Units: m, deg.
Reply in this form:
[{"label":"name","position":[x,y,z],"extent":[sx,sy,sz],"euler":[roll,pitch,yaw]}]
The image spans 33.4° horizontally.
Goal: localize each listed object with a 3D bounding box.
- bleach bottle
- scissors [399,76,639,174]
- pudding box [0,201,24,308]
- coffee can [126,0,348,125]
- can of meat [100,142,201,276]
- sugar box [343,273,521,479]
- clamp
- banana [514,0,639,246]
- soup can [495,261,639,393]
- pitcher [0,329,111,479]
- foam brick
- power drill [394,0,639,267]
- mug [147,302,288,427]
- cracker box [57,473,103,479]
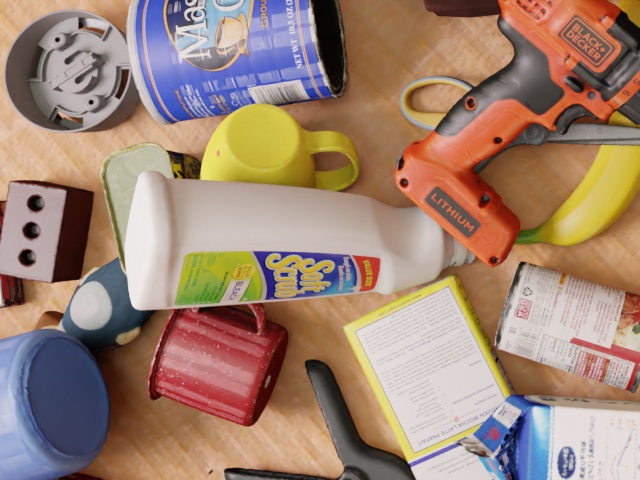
[{"label":"bleach bottle","position":[-0.005,0.001,0.749],"extent":[0.250,0.103,0.068],"euler":[-1,55,-19]},{"label":"scissors","position":[0.143,-0.062,0.774],"extent":[0.202,0.016,0.096],"euler":[23,103,25]},{"label":"pudding box","position":[-0.310,0.018,0.897],"extent":[0.113,0.039,0.090],"euler":[-8,88,12]},{"label":"coffee can","position":[-0.059,-0.147,0.798],"extent":[0.140,0.102,0.103],"euler":[-7,89,14]},{"label":"can of meat","position":[-0.119,-0.020,0.824],"extent":[0.057,0.084,0.102],"euler":[-15,87,13]},{"label":"sugar box","position":[0.098,0.123,0.791],"extent":[0.093,0.048,0.176],"euler":[-26,87,12]},{"label":"clamp","position":[0.013,0.189,0.815],"extent":[0.120,0.039,0.171],"euler":[-46,80,12]},{"label":"banana","position":[0.208,-0.073,0.765],"extent":[0.070,0.037,0.198],"euler":[25,96,11]},{"label":"soup can","position":[0.182,0.061,0.756],"extent":[0.102,0.068,0.068],"euler":[17,94,14]},{"label":"pitcher","position":[-0.291,0.142,0.813],"extent":[0.243,0.149,0.145],"euler":[-19,91,25]},{"label":"foam brick","position":[-0.222,-0.008,0.867],"extent":[0.053,0.051,0.078],"euler":[9,92,13]},{"label":"power drill","position":[0.156,-0.071,0.723],"extent":[0.184,0.057,0.188],"euler":[41,116,1]},{"label":"mug","position":[-0.072,0.082,0.806],"extent":[0.081,0.093,0.117],"euler":[19,120,8]},{"label":"cracker box","position":[-0.171,0.309,0.846],"extent":[0.164,0.072,0.214],"euler":[12,92,14]}]
